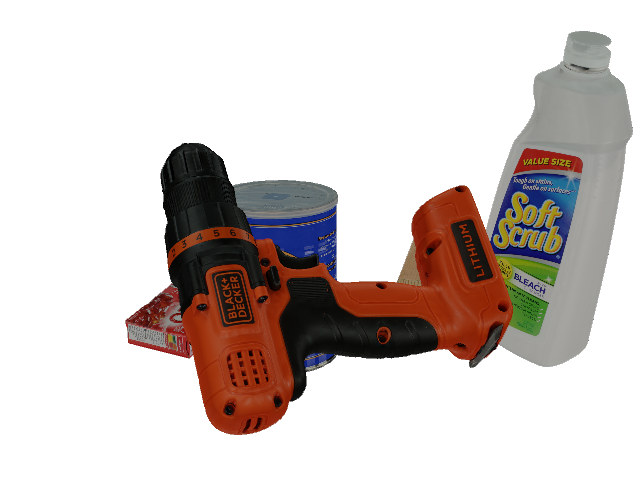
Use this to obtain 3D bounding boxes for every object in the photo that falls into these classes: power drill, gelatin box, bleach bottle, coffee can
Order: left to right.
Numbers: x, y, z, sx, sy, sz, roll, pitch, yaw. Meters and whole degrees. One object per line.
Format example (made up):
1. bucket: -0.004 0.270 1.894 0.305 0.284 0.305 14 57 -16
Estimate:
1. gelatin box: -0.140 0.078 1.068 0.073 0.030 0.089 11 29 25
2. coffee can: -0.036 0.029 0.898 0.103 0.140 0.103 -1 17 0
3. power drill: 0.005 0.015 0.627 0.187 0.184 0.057 -7 -29 -15
4. bleach bottle: 0.170 -0.033 0.789 0.067 0.251 0.103 -22 39 -35

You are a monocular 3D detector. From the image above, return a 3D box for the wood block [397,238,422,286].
1. wood block: 0.176 0.061 1.622 0.091 0.090 0.206 4 22 12
